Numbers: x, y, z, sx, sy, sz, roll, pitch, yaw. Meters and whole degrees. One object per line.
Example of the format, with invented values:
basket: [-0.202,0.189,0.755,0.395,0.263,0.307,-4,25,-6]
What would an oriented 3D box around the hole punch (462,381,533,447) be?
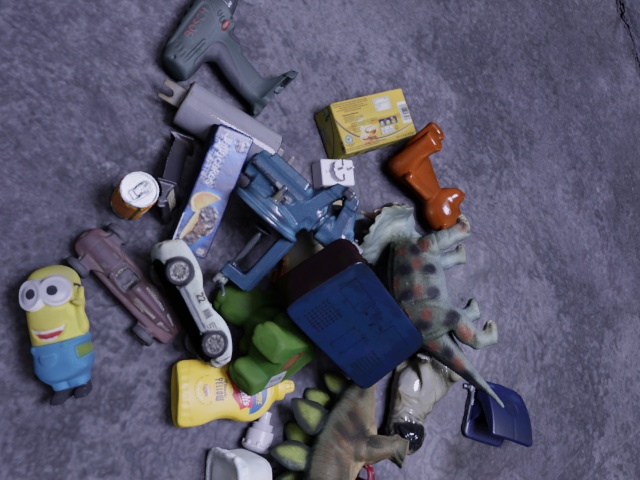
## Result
hole punch: [0.352,0.341,1.053,0.142,0.092,0.116,22,69,-19]

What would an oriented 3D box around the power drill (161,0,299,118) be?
power drill: [-0.136,-0.325,0.907,0.207,0.086,0.232,44,67,-19]

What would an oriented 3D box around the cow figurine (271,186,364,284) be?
cow figurine: [-0.002,-0.003,0.925,0.127,0.085,0.195,17,72,-18]

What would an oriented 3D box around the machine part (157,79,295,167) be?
machine part: [-0.151,-0.180,0.879,0.243,0.079,0.079,30,70,-22]

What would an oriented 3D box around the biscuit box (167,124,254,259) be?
biscuit box: [-0.169,-0.076,0.823,0.059,0.063,0.202,21,96,-21]

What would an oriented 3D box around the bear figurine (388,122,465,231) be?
bear figurine: [0.224,-0.106,1.031,0.196,0.132,0.120,48,28,-5]

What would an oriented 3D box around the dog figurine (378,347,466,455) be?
dog figurine: [0.194,0.287,0.985,0.172,0.121,0.190,4,95,-23]

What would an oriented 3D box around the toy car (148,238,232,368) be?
toy car: [-0.185,0.093,0.775,0.056,0.074,0.201,-31,103,-36]

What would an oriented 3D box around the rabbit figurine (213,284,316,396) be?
rabbit figurine: [-0.087,0.125,0.835,0.159,0.121,0.170,-15,52,-47]

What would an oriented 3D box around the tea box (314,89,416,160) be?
tea box: [0.086,-0.215,1.010,0.170,0.068,0.098,-18,91,-27]

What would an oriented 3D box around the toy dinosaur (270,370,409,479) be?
toy dinosaur: [0.037,0.315,0.845,0.199,0.105,0.471,19,55,9]

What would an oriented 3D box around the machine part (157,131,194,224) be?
machine part: [-0.228,-0.099,0.834,0.039,0.084,0.139,8,68,0]

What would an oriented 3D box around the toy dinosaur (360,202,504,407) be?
toy dinosaur: [0.178,0.091,0.919,0.192,0.131,0.405,-11,69,3]

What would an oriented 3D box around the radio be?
radio: [0.050,0.111,0.794,0.131,0.073,0.229,-37,126,3]

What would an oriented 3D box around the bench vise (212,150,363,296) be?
bench vise: [-0.059,-0.007,0.813,0.223,0.129,0.240,42,91,-11]

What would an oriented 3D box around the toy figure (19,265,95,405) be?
toy figure: [-0.354,0.124,0.727,0.082,0.089,0.180,-14,97,-30]

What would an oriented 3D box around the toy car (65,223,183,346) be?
toy car: [-0.278,0.067,0.791,0.089,0.053,0.202,-44,101,-29]
